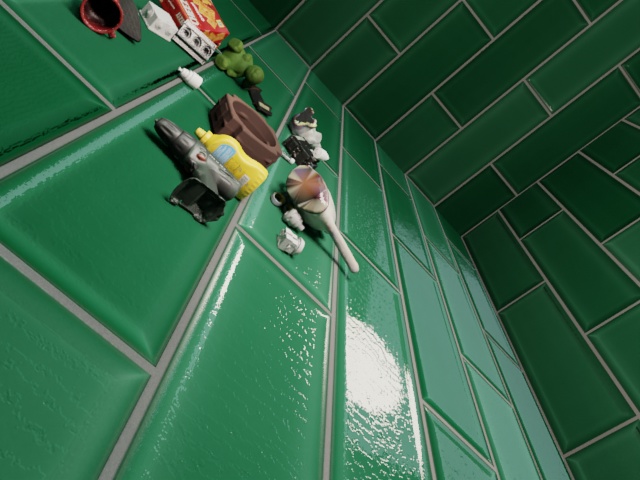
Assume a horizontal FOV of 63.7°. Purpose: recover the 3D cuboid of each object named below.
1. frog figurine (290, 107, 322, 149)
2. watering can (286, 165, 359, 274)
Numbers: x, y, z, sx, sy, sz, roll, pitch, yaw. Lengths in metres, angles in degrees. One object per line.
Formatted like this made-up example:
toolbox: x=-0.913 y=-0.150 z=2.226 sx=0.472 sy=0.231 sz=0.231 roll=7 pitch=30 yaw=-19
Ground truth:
frog figurine: x=-0.056 y=-0.427 z=2.053 sx=0.140 sy=0.123 sz=0.155 roll=53 pitch=-19 yaw=33
watering can: x=0.004 y=-0.073 z=1.445 sx=0.353 sy=0.104 sz=0.221 roll=55 pitch=-4 yaw=23
